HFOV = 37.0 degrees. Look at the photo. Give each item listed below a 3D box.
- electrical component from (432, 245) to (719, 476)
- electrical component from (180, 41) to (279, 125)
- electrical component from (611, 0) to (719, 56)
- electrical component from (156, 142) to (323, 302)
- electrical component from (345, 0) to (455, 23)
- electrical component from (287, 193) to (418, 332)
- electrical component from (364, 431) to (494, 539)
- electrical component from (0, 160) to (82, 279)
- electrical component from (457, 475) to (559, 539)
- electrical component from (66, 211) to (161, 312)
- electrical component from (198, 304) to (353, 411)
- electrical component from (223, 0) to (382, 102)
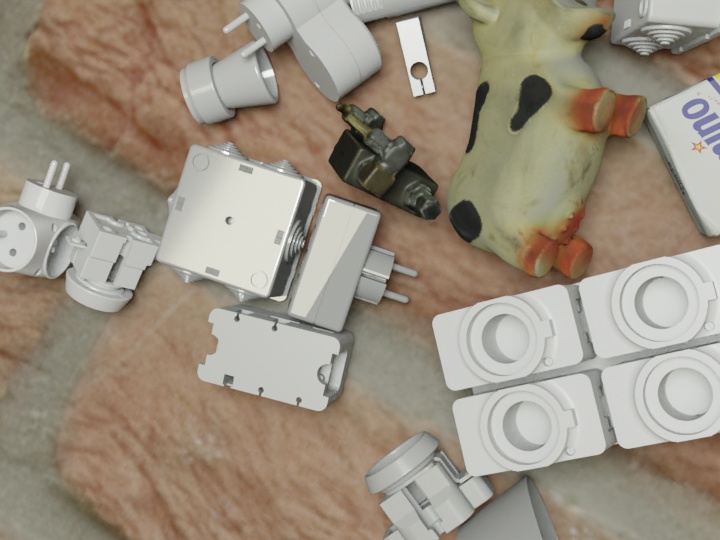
[{"bbox_3d":[0.148,0.057,0.663,0.186,0.060,0.105,-16,83,23],"label":"electrical component"},{"bbox_3d":[-0.089,-0.127,0.733,0.055,0.045,0.045,-17,89,11],"label":"electrical component"},{"bbox_3d":[0.189,-0.183,0.654,0.048,0.099,0.099,5,92,-2],"label":"electrical component"},{"bbox_3d":[-0.083,-0.033,0.734,0.100,0.048,0.099,18,93,8],"label":"electrical component"},{"bbox_3d":[0.023,-0.190,0.711,0.081,0.043,0.043,-12,89,10],"label":"electrical component"},{"bbox_3d":[0.000,0.000,0.721,0.076,0.047,0.083,19,95,-4],"label":"electrical component"},{"bbox_3d":[0.040,0.144,0.712,0.078,0.058,0.057,-37,88,10],"label":"electrical component"},{"bbox_3d":[-0.219,-0.038,0.743,0.044,0.077,0.079,22,95,9],"label":"electrical component"},{"bbox_3d":[0.108,0.188,0.681,0.064,0.099,0.099,-35,85,15],"label":"electrical component"},{"bbox_3d":[-0.175,-0.004,0.749,0.048,0.066,0.055,43,112,52],"label":"electrical component"},{"bbox_3d":[-0.055,0.057,0.727,0.089,0.056,0.050,13,94,10],"label":"electrical component"},{"bbox_3d":[-0.054,-0.167,0.699,0.074,0.052,0.138,-38,102,-10],"label":"electrical component"}]
